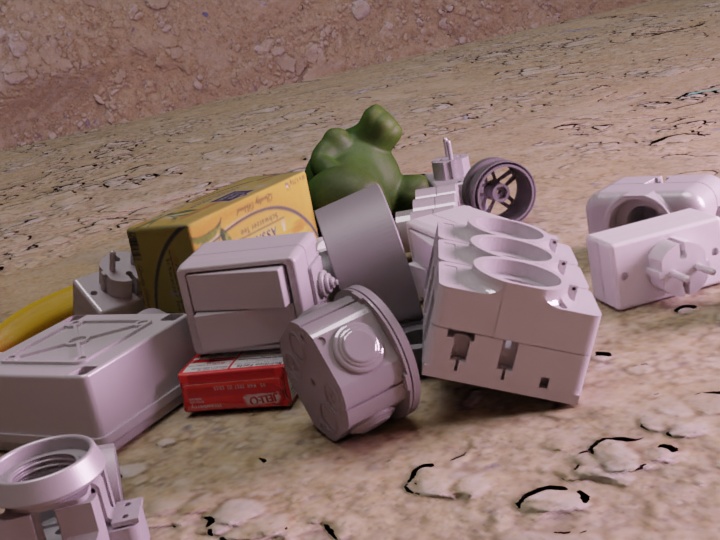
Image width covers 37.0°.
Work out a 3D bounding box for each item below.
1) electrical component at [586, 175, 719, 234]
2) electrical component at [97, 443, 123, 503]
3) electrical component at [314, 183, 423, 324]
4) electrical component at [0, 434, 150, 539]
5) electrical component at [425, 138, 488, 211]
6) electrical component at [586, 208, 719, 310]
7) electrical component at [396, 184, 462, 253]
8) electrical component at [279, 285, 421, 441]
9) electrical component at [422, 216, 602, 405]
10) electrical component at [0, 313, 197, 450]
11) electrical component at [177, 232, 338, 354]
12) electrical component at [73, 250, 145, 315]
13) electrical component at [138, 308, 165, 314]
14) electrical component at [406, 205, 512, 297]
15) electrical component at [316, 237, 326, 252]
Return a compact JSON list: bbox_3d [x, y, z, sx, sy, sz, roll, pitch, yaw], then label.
[{"bbox_3d":[0.225,-0.039,0.821,0.095,0.053,0.059,2,20,39],"label":"electrical component"},{"bbox_3d":[-0.152,0.113,0.571,0.046,0.040,0.040,-9,15,-11],"label":"electrical component"},{"bbox_3d":[0.000,0.000,0.749,0.060,0.108,0.108,-18,16,-1],"label":"electrical component"},{"bbox_3d":[-0.147,0.116,0.520,0.078,0.057,0.058,-12,15,-3],"label":"electrical component"},{"bbox_3d":[0.092,-0.093,1.068,0.047,0.075,0.083,-12,15,-2],"label":"electrical component"},{"bbox_3d":[0.208,-0.004,0.721,0.083,0.047,0.076,-14,16,-12],"label":"electrical component"},{"bbox_3d":[0.052,-0.035,0.933,0.074,0.052,0.138,-9,15,8],"label":"electrical component"},{"bbox_3d":[-0.006,0.053,0.607,0.051,0.080,0.080,-24,19,-24],"label":"electrical component"},{"bbox_3d":[0.087,0.016,0.653,0.089,0.061,0.150,11,17,1],"label":"electrical component"},{"bbox_3d":[-0.178,0.071,0.703,0.109,0.056,0.109,-2,18,29],"label":"electrical component"},{"bbox_3d":[-0.062,0.015,0.693,0.096,0.061,0.061,-6,18,14],"label":"electrical component"},{"bbox_3d":[-0.192,0.011,0.870,0.066,0.076,0.047,-22,50,-34],"label":"electrical component"},{"bbox_3d":[-0.133,0.055,0.763,0.078,0.040,0.040,21,32,36],"label":"electrical component"},{"bbox_3d":[0.071,-0.008,0.805,0.061,0.061,0.096,-16,16,-16],"label":"electrical component"},{"bbox_3d":[-0.006,0.000,0.838,0.078,0.058,0.057,-15,13,-14],"label":"electrical component"}]
